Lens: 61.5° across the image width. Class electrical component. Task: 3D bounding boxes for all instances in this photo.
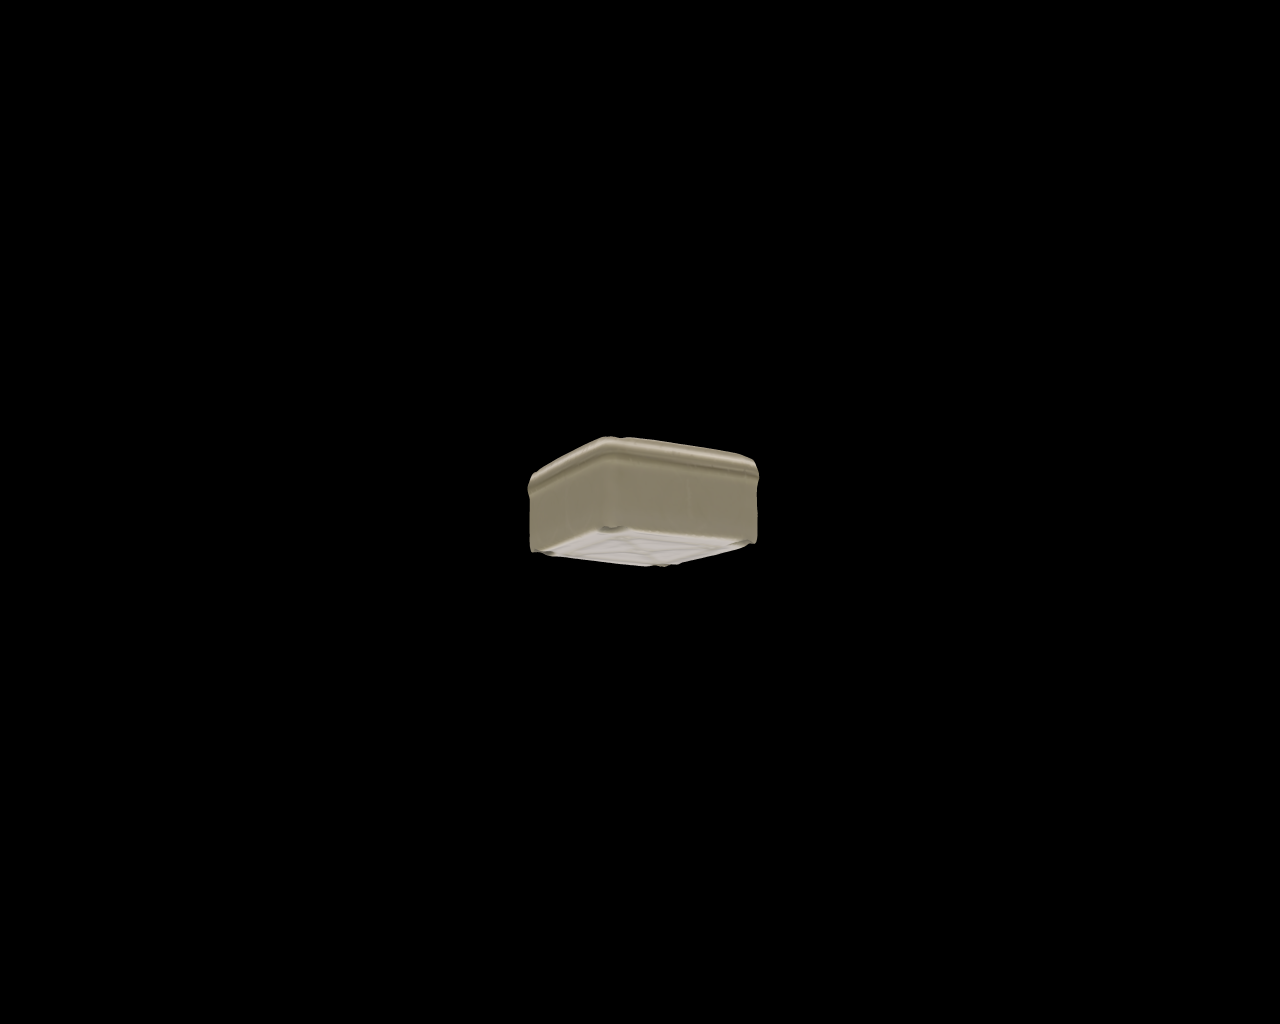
[{"bbox_3d":[0.001,-0.003,0.650,0.109,0.056,0.108,7,-14,-30],"label":"electrical component"}]
